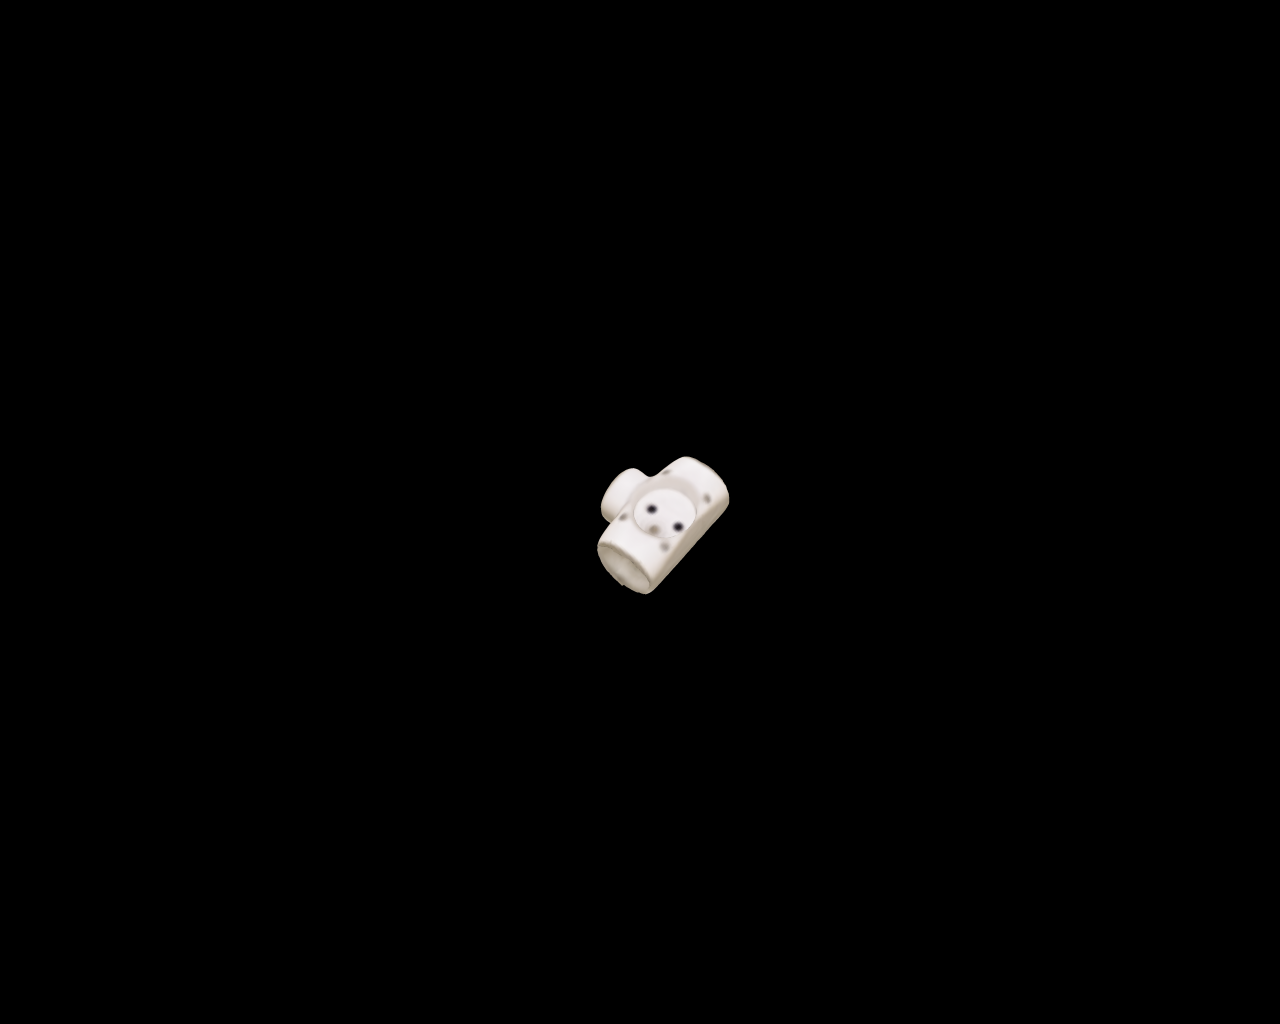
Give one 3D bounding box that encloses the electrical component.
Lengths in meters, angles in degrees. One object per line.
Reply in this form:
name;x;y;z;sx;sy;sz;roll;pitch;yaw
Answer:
electrical component;0.001;-0.003;0.650;0.079;0.077;0.044;36;-24;18
